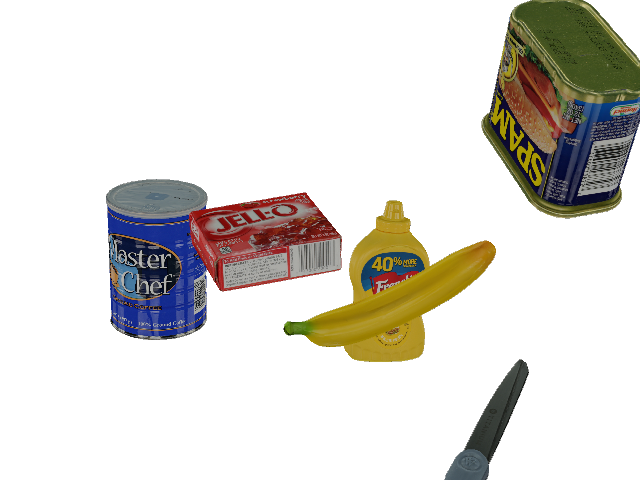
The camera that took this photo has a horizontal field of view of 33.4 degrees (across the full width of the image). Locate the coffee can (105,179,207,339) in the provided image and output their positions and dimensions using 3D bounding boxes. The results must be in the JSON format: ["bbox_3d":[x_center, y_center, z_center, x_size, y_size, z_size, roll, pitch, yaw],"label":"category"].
[{"bbox_3d":[-0.169,0.018,1.111,0.103,0.140,0.103,2,22,-1],"label":"coffee can"}]

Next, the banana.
[{"bbox_3d":[0.068,0.055,0.949,0.198,0.037,0.069,-25,-14,9],"label":"banana"}]

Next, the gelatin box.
[{"bbox_3d":[-0.039,-0.001,0.731,0.089,0.030,0.073,-10,29,-17],"label":"gelatin box"}]

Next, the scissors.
[{"bbox_3d":[0.090,0.135,0.560,0.096,0.016,0.201,27,44,33],"label":"scissors"}]

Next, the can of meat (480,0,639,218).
[{"bbox_3d":[0.138,-0.078,0.608,0.057,0.084,0.102,-9,45,-15],"label":"can of meat"}]

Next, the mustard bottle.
[{"bbox_3d":[0.082,0.047,1.274,0.096,0.192,0.058,0,14,-13],"label":"mustard bottle"}]
